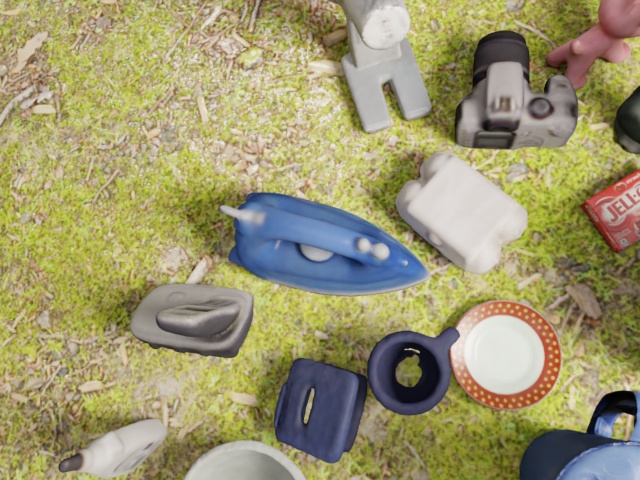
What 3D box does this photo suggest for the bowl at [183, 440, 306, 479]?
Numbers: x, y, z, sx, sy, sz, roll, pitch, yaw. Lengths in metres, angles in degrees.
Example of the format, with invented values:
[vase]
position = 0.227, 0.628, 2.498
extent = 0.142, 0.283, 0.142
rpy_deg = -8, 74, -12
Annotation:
[bowl]
position = -0.080, 0.320, 0.675
extent = 0.167, 0.075, 0.167
rpy_deg = -2, 78, 10

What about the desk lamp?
[desk lamp]
position = 0.066, -0.272, 0.703
extent = 0.118, 0.214, 0.203
rpy_deg = -19, 75, 6

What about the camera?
[camera]
position = 0.243, -0.191, 0.712
extent = 0.143, 0.101, 0.137
rpy_deg = 2, 78, 11

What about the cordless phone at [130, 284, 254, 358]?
[cordless phone]
position = -0.169, 0.090, 0.684
extent = 0.147, 0.185, 0.094
rpy_deg = 2, 78, 11

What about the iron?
[iron]
position = 0.006, 0.002, 0.693
extent = 0.257, 0.141, 0.119
rpy_deg = 12, 81, 13

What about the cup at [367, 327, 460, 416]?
[cup]
position = 0.114, 0.145, 0.667
extent = 0.118, 0.095, 0.091
rpy_deg = -42, 74, 0

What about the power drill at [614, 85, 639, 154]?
[power drill]
position = 0.411, -0.178, 0.622
extent = 0.229, 0.208, 0.075
rpy_deg = -43, 74, 0

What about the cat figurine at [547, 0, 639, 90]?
[cat figurine]
position = 0.351, -0.260, 0.698
extent = 0.128, 0.118, 0.067
rpy_deg = -34, 74, 2

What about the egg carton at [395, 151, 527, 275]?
[egg carton]
position = 0.172, -0.034, 0.708
extent = 0.150, 0.069, 0.107
rpy_deg = 40, 88, 16

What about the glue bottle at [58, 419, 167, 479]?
[glue bottle]
position = -0.247, 0.249, 0.670
extent = 0.078, 0.173, 0.037
rpy_deg = -44, 74, -1

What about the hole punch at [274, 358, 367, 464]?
[hole punch]
position = -0.003, 0.200, 0.678
extent = 0.101, 0.091, 0.109
rpy_deg = 12, 80, 13
